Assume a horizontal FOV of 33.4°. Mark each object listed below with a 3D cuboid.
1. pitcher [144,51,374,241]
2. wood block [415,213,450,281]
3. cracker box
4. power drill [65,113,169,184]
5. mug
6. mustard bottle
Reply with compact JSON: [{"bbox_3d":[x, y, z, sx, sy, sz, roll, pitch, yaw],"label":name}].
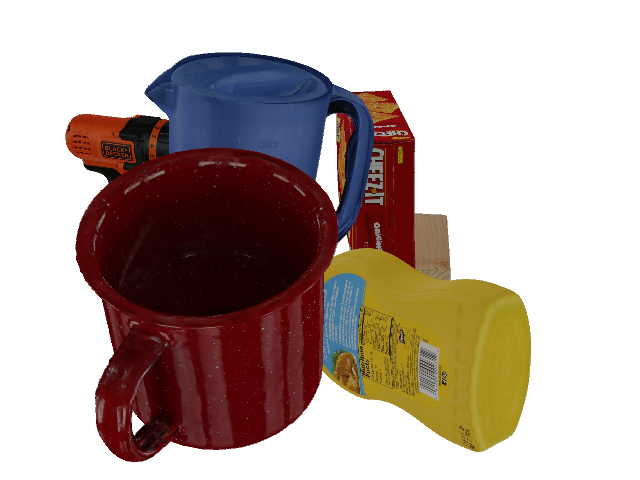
[{"bbox_3d":[-0.057,-0.029,0.905,0.149,0.243,0.144,23,31,31],"label":"pitcher"},{"bbox_3d":[0.144,0.038,1.589,0.091,0.090,0.206,4,24,3],"label":"wood block"},{"bbox_3d":[0.059,-0.062,1.175,0.072,0.164,0.213,-3,21,-1],"label":"cracker box"},{"bbox_3d":[-0.163,-0.036,1.082,0.185,0.188,0.057,10,29,20],"label":"power drill"},{"bbox_3d":[-0.044,0.033,0.397,0.093,0.081,0.117,16,46,17],"label":"mug"},{"bbox_3d":[0.040,0.057,0.675,0.058,0.096,0.192,-18,25,-40],"label":"mustard bottle"}]
